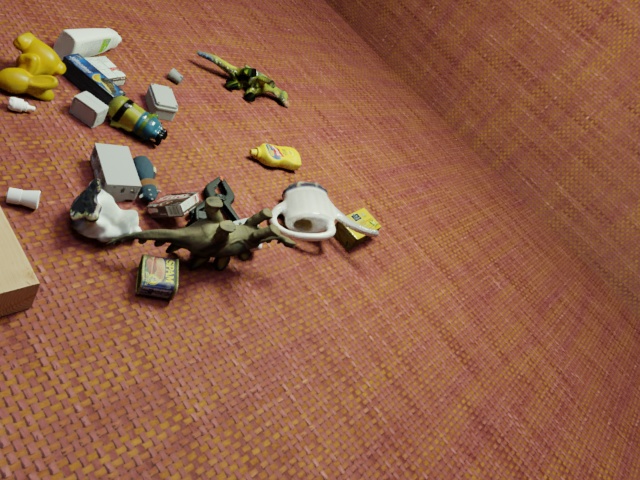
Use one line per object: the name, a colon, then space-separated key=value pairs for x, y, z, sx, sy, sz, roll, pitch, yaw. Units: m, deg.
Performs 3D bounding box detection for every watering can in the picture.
watering can: x=0.005 y=-0.083 z=1.658 sx=0.348 sy=0.101 sz=0.230 roll=2 pitch=48 yaw=-14

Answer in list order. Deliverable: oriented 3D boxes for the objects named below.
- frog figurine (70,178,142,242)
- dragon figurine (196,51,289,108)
frog figurine: x=-0.510 y=-0.051 z=1.235 sx=0.140 sy=0.123 sz=0.156 roll=54 pitch=1 yaw=34
dragon figurine: x=-0.295 y=-0.666 z=2.104 sx=0.408 sy=0.121 sz=0.247 roll=32 pitch=19 yaw=-11
